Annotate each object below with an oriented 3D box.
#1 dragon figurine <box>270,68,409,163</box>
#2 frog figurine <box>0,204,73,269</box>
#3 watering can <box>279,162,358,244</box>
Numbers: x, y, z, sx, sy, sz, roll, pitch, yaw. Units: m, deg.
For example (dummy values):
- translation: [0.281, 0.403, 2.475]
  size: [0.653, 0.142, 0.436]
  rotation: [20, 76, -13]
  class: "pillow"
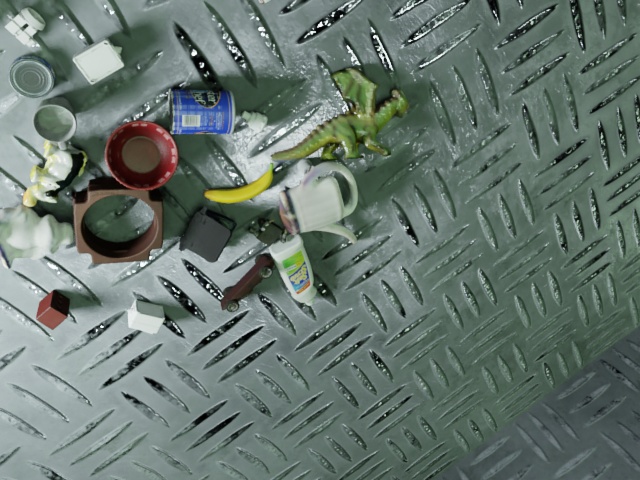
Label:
- translation: [0.066, -0.328, 1.361]
  size: [0.411, 0.123, 0.241]
  rotation: [-6, 102, -23]
  class: "dragon figurine"
- translation: [-0.662, -0.020, 1.185]
  size: [0.161, 0.123, 0.135]
  rotation: [-24, 112, -31]
  class: "frog figurine"
- translation: [0.004, -0.073, 1.447]
  size: [0.225, 0.106, 0.339]
  rotation: [-19, 138, -7]
  class: "watering can"
